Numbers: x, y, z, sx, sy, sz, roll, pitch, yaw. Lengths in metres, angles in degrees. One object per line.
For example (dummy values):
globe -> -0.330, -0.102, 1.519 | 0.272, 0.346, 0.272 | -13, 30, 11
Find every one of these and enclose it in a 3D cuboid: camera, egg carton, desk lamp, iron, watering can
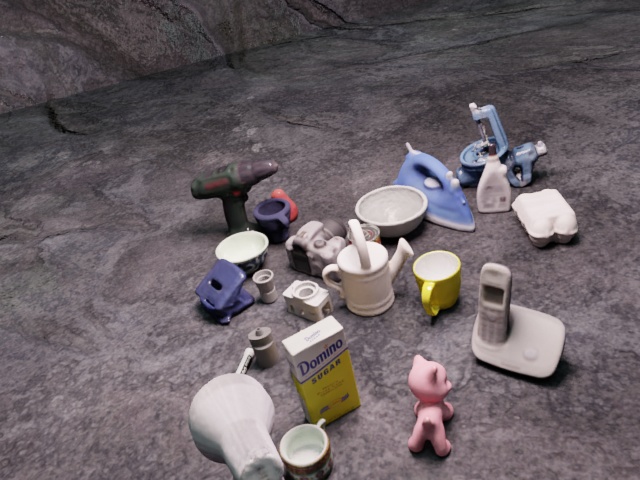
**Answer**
camera -> 0.012, 0.005, 1.277 | 0.142, 0.101, 0.137 | 15, 43, 34
egg carton -> 0.483, -0.050, 1.231 | 0.107, 0.069, 0.150 | -11, 35, 3
desk lamp -> -0.084, 0.312, 0.775 | 0.118, 0.214, 0.202 | -25, 37, -17
iron -> 0.276, -0.131, 1.349 | 0.119, 0.142, 0.257 | -25, 37, -17
watering can -> 0.092, 0.043, 1.116 | 0.173, 0.194, 0.100 | -26, 37, -18

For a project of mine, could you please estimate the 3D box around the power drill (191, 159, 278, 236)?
power drill -> -0.189, -0.096, 1.389 | 0.229, 0.209, 0.075 | -3, 36, 14

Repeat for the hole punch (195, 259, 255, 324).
hole punch -> -0.207, 0.106, 1.212 | 0.101, 0.091, 0.108 | -34, 40, -28

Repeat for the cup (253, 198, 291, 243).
cup -> -0.100, -0.036, 1.376 | 0.092, 0.095, 0.117 | -28, 38, -21

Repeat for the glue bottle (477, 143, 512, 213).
glue bottle -> 0.393, -0.141, 1.297 | 0.078, 0.173, 0.037 | -2, 36, 15

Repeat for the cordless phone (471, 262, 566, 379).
cordless phone -> 0.322, 0.127, 0.932 | 0.147, 0.185, 0.094 | 11, 41, 31

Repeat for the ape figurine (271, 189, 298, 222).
ape figurine -> -0.099, -0.089, 1.452 | 0.076, 0.092, 0.078 | -4, 36, 13

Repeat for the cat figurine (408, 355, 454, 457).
cat figurine -> 0.167, 0.243, 0.877 | 0.067, 0.118, 0.128 | -2, 36, 16

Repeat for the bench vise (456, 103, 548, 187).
bench vise -> 0.429, -0.237, 1.379 | 0.207, 0.220, 0.121 | -13, 35, 0

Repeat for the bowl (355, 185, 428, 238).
bowl -> 0.170, -0.055, 1.334 | 0.167, 0.075, 0.167 | -8, 35, 6
